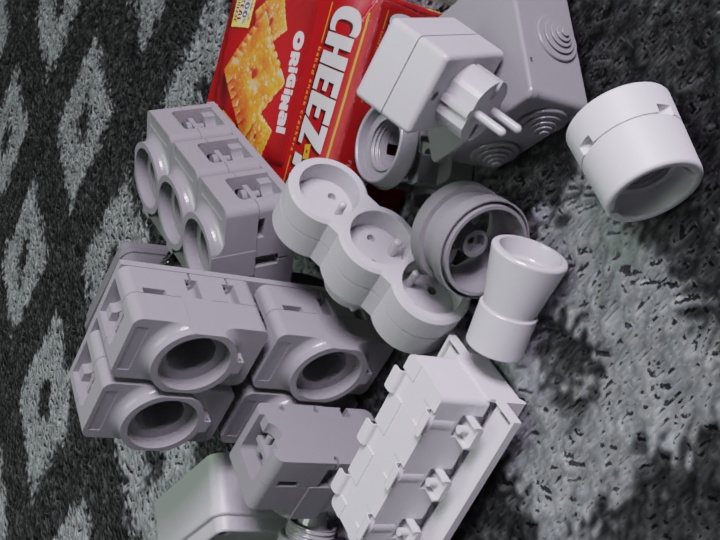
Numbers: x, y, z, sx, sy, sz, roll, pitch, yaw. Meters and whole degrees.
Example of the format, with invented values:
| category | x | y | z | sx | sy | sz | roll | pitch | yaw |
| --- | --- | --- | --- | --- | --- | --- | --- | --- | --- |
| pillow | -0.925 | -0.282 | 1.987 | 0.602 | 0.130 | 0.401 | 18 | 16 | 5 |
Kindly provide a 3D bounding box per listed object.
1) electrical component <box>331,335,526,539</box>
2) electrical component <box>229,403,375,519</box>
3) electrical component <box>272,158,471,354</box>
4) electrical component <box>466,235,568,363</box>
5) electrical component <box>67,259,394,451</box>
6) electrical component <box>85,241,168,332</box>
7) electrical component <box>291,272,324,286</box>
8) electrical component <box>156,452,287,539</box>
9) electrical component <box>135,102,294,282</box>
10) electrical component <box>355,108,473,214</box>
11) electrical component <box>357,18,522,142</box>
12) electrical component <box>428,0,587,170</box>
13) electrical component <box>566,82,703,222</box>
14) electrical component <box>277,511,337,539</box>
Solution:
| category | x | y | z | sx | sy | sz | roll | pitch | yaw |
| --- | --- | --- | --- | --- | --- | --- | --- | --- | --- |
| electrical component | 0.036 | 0.109 | 0.634 | 0.121 | 0.063 | 0.078 | -64 | 37 | 25 |
| electrical component | -0.034 | 0.127 | 0.712 | 0.055 | 0.089 | 0.050 | -59 | 39 | 30 |
| electrical component | 0.000 | 0.000 | 0.677 | 0.138 | 0.052 | 0.073 | 44 | 142 | 10 |
| electrical component | 0.085 | 0.019 | 0.603 | 0.044 | 0.044 | 0.065 | 47 | 127 | 50 |
| electrical component | -0.083 | 0.064 | 0.711 | 0.105 | 0.186 | 0.060 | -59 | 39 | 31 |
| electrical component | -0.199 | 0.033 | 0.995 | 0.113 | 0.078 | 0.057 | -56 | 43 | 33 |
| electrical component | -0.049 | 0.047 | 0.795 | 0.043 | 0.043 | 0.081 | 43 | 118 | 52 |
| electrical component | -0.099 | 0.186 | 0.808 | 0.113 | 0.078 | 0.057 | -43 | 46 | 44 |
| electrical component | -0.108 | -0.046 | 0.775 | 0.150 | 0.062 | 0.089 | 49 | 141 | 43 |
| electrical component | 0.034 | -0.076 | 0.684 | 0.058 | 0.057 | 0.078 | 3 | 86 | 57 |
| electrical component | 0.052 | -0.094 | 0.570 | 0.077 | 0.066 | 0.047 | 40 | 120 | 20 |
| electrical component | 0.082 | -0.115 | 0.628 | 0.100 | 0.048 | 0.099 | -32 | 57 | 49 |
| electrical component | 0.136 | -0.056 | 0.529 | 0.055 | 0.055 | 0.047 | -47 | 50 | 41 |
| electrical component | -0.036 | 0.186 | 0.744 | 0.043 | 0.043 | 0.062 | 21 | 100 | 56 |
